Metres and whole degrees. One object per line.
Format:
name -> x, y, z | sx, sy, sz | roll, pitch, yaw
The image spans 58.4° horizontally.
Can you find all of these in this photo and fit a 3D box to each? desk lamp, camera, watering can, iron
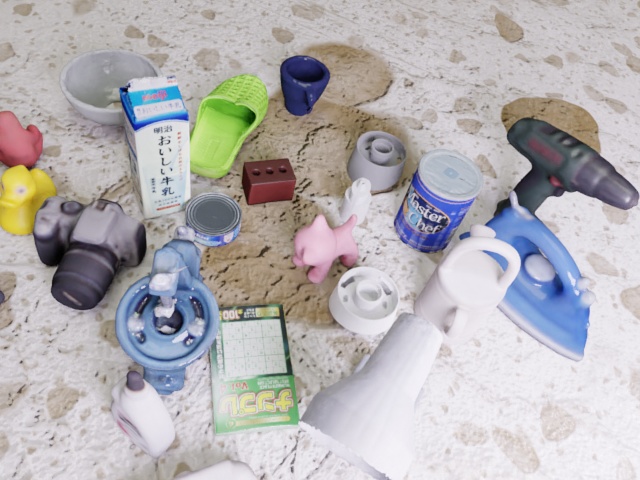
desk lamp -> 0.063, 0.186, 0.656 | 0.117, 0.213, 0.203 | 30, 53, 11
camera -> -0.322, 0.015, 0.770 | 0.143, 0.101, 0.137 | 13, 52, -3
watering can -> 0.207, 0.053, 0.803 | 0.101, 0.194, 0.173 | 4, 53, -9
iron -> 0.337, 0.049, 0.869 | 0.119, 0.141, 0.257 | -23, 61, -27

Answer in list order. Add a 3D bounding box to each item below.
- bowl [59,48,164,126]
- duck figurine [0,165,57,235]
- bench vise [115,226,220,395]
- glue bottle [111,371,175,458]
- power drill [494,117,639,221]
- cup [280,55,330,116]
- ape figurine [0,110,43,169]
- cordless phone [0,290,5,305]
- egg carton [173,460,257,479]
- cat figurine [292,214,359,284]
bowl -> -0.350, -0.249, 0.979 | 0.167, 0.075, 0.167 | 6, 52, -8
duck figurine -> -0.425, -0.071, 0.820 | 0.077, 0.086, 0.104 | 13, 52, -3
bench vise -> -0.190, 0.056, 0.693 | 0.122, 0.220, 0.207 | -9, 56, -19
glue bottle -> -0.198, 0.181, 0.626 | 0.078, 0.173, 0.037 | 32, 53, 12
power drill -> 0.378, -0.081, 0.934 | 0.076, 0.208, 0.229 | -22, 61, -26
cup -> -0.030, -0.268, 1.055 | 0.092, 0.095, 0.117 | -5, 55, -16
ape figurine -> -0.468, -0.159, 0.873 | 0.078, 0.092, 0.076 | -10, 56, -20
cordless phone -> -0.456, 0.045, 0.662 | 0.094, 0.185, 0.147 | 17, 52, 1
egg carton -> -0.131, 0.304, 0.614 | 0.151, 0.069, 0.107 | -15, 58, -23
cat figurine -> 0.008, 0.003, 0.843 | 0.128, 0.118, 0.067 | -30, 65, -30
